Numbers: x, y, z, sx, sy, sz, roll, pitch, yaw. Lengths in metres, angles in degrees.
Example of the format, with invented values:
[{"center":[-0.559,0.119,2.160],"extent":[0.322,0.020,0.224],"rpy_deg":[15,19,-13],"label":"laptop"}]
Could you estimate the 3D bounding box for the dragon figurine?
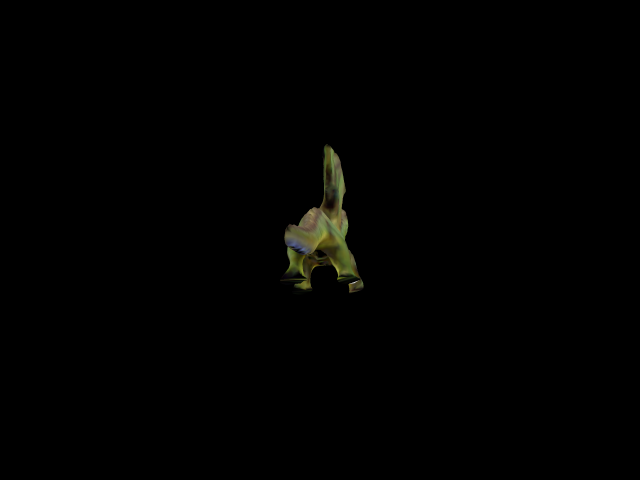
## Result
[{"center":[0.003,-0.043,0.850],"extent":[0.122,0.247,0.404],"rpy_deg":[-3,-20,7],"label":"dragon figurine"}]
